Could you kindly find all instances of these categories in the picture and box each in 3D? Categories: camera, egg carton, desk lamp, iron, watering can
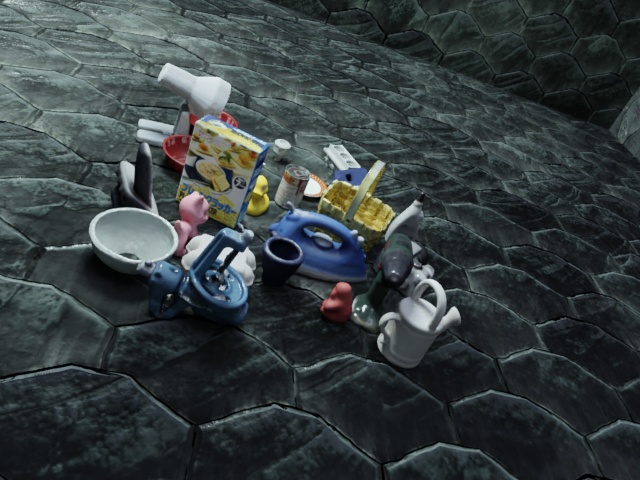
[{"bbox_3d":[0.229,0.058,1.415,0.143,0.101,0.137,40,36,21],"label":"camera"},{"bbox_3d":[-0.206,0.050,1.177,0.150,0.069,0.107,17,34,-12],"label":"egg carton"},{"bbox_3d":[-0.355,-0.343,1.492,0.204,0.213,0.117,9,36,-22],"label":"desk lamp"},{"bbox_3d":[0.012,0.005,1.313,0.258,0.141,0.118,18,34,-10],"label":"iron"},{"bbox_3d":[0.206,0.162,1.173,0.173,0.194,0.100,-11,47,-42],"label":"watering can"}]

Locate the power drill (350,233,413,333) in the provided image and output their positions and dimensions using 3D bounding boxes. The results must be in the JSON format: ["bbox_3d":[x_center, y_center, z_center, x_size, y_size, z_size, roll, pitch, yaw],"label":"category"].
[{"bbox_3d":[0.137,0.091,1.213,0.075,0.208,0.230,25,33,0],"label":"power drill"}]

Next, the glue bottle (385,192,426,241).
[{"bbox_3d":[0.238,-0.056,1.512,0.078,0.173,0.037,14,35,-15],"label":"glue bottle"}]

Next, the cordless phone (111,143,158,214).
[{"bbox_3d":[-0.382,-0.141,1.221,0.094,0.185,0.147,0,41,-32],"label":"cordless phone"}]

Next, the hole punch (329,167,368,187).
[{"bbox_3d":[0.083,-0.159,1.630,0.101,0.091,0.108,13,35,-17],"label":"hole punch"}]

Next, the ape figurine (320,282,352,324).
[{"bbox_3d":[0.040,0.126,1.208,0.078,0.092,0.076,-15,50,-44],"label":"ape figurine"}]

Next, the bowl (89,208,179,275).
[{"bbox_3d":[-0.366,0.014,1.118,0.168,0.074,0.167,17,34,-12],"label":"bowl"}]

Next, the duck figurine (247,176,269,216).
[{"bbox_3d":[-0.157,-0.122,1.430,0.077,0.086,0.104,20,34,-8],"label":"duck figurine"}]

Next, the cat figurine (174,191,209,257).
[{"bbox_3d":[-0.280,-0.046,1.217,0.067,0.117,0.128,26,33,3],"label":"cat figurine"}]

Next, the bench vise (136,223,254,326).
[{"bbox_3d":[-0.210,0.063,1.019,0.208,0.219,0.121,3,39,-29],"label":"bench vise"}]

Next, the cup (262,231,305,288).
[{"bbox_3d":[-0.094,0.045,1.231,0.092,0.095,0.117,2,40,-30],"label":"cup"}]
